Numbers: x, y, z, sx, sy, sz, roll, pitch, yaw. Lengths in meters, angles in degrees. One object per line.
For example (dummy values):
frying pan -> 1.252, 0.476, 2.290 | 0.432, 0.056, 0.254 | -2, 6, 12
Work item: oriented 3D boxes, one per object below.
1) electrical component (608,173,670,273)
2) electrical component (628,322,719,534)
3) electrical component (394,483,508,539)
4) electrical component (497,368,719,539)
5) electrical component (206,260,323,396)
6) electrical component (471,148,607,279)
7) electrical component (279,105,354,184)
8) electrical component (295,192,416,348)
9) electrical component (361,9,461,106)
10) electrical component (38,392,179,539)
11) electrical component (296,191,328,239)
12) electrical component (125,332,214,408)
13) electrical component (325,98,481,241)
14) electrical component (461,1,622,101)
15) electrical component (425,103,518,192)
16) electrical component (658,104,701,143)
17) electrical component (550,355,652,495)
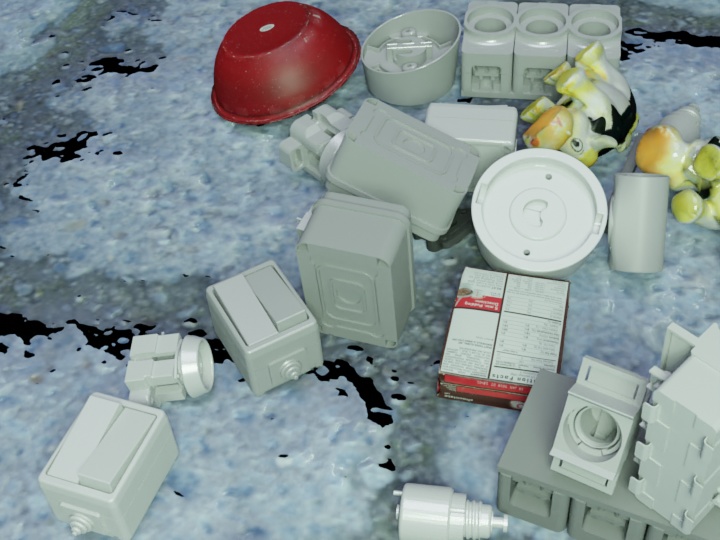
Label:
electrical component -> 0.230, -0.041, 0.887 | 0.044, 0.077, 0.079 | 4, 10, 16
electrical component -> 0.200, 0.098, 0.632 | 0.063, 0.121, 0.079 | -38, 55, -24
electrical component -> 0.060, 0.166, 0.723 | 0.078, 0.040, 0.040 | 4, 47, 9
electrical component -> 0.177, 0.139, 0.724 | 0.150, 0.061, 0.089 | 17, 50, 19
electrical component -> -0.072, 0.046, 0.834 | 0.062, 0.061, 0.096 | -24, 49, -17
electrical component -> 0.146, -0.039, 0.888 | 0.108, 0.060, 0.108 | -1, 69, 4
electrical component -> -0.025, -0.111, 0.981 | 0.078, 0.058, 0.057 | -33, 50, -24
electrical component -> 0.000, 0.000, 0.836 | 0.078, 0.113, 0.057 | 12, 52, 16
electrical component -> 0.050, -0.210, 1.062 | 0.099, 0.064, 0.099 | -3, 47, 3
electrical component -> -0.179, 0.140, 0.755 | 0.062, 0.061, 0.096 | 12, 49, 16
electrical component -> -0.020, -0.039, 0.921 | 0.066, 0.048, 0.055 | 18, 58, 21
electrical component -> -0.145, 0.076, 0.825 | 0.055, 0.048, 0.066 | -7, 46, 8
electrical component -> 0.035, -0.084, 0.906 | 0.113, 0.057, 0.078 | 26, 40, 0
electrical component -> 0.178, -0.219, 1.061 | 0.150, 0.061, 0.089 | 4, 47, 9
electrical component -> 0.093, -0.112, 0.967 | 0.096, 0.061, 0.061 | 4, 47, 9
electrical component -> 0.289, -0.124, 0.976 | 0.040, 0.040, 0.078 | 22, 53, 23
electrical component -> 0.153, 0.093, 0.675 | 0.042, 0.081, 0.064 | 21, 23, 22
